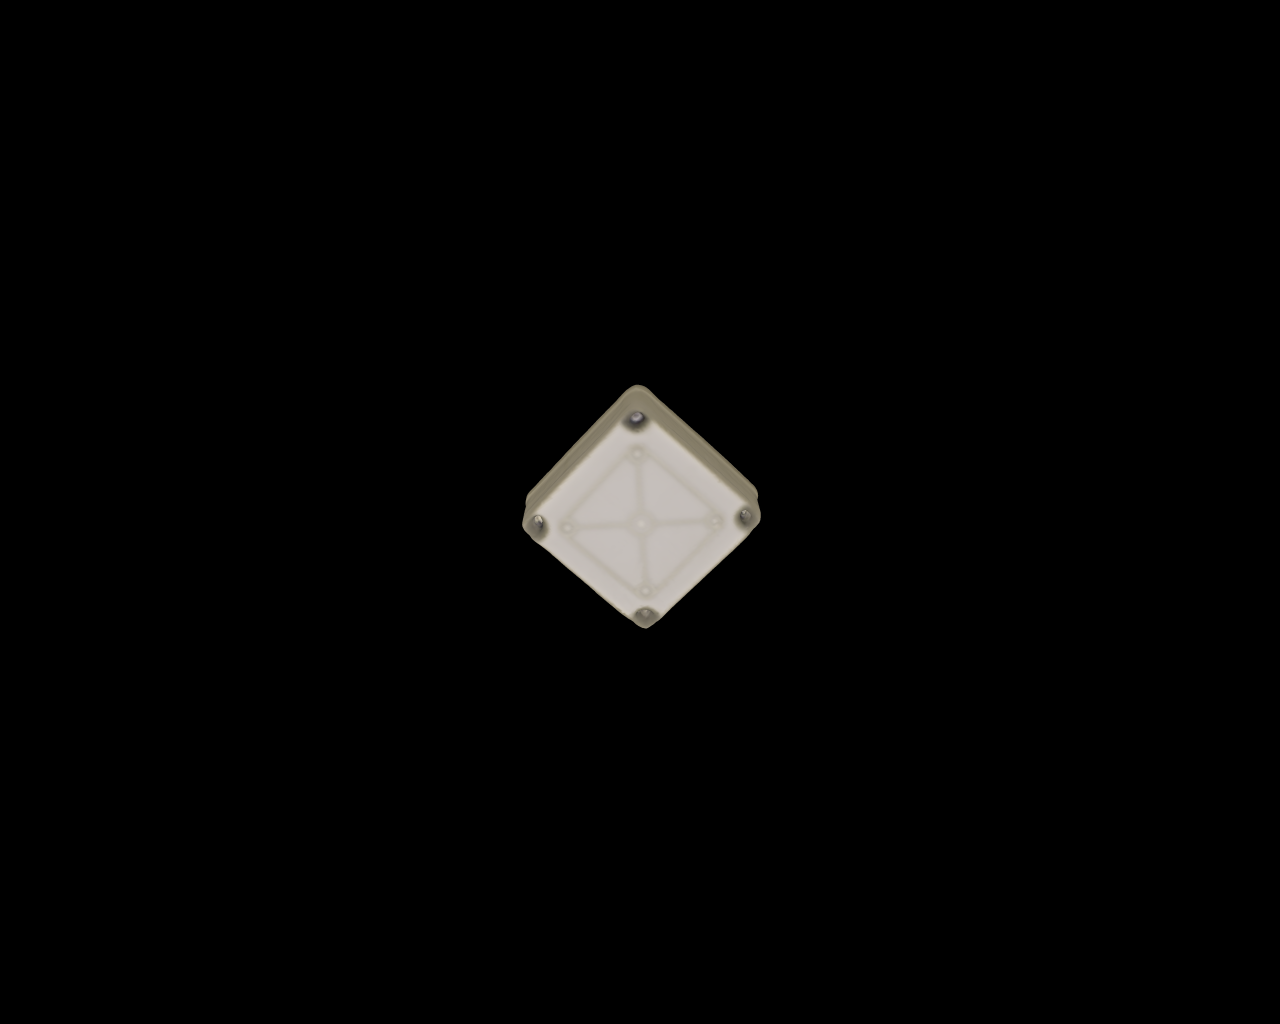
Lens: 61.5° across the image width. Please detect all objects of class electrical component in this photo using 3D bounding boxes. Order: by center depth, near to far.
[{"bbox_3d":[0.001,-0.003,0.650,0.108,0.108,0.056,41,16,-14],"label":"electrical component"}]
